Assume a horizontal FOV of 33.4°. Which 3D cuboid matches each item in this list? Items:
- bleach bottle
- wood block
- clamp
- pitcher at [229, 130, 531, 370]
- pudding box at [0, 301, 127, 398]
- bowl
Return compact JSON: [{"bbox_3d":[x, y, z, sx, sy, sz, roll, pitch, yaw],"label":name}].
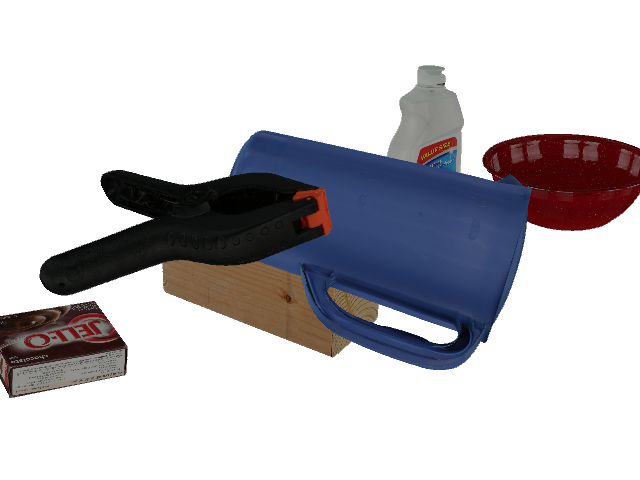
[{"bbox_3d":[0.109,-0.070,1.205,0.102,0.251,0.068,-7,22,-24],"label":"bleach bottle"},{"bbox_3d":[-0.051,0.029,1.066,0.206,0.091,0.090,19,33,27],"label":"wood block"},{"bbox_3d":[-0.082,-0.006,0.641,0.172,0.039,0.120,-1,40,23],"label":"clamp"},{"bbox_3d":[0.042,-0.002,0.883,0.243,0.145,0.149,16,18,9],"label":"pitcher"},{"bbox_3d":[-0.248,0.100,0.995,0.113,0.039,0.090,-11,30,-29],"label":"pudding box"},{"bbox_3d":[0.235,-0.052,1.019,0.162,0.055,0.162,-2,24,1],"label":"bowl"}]
